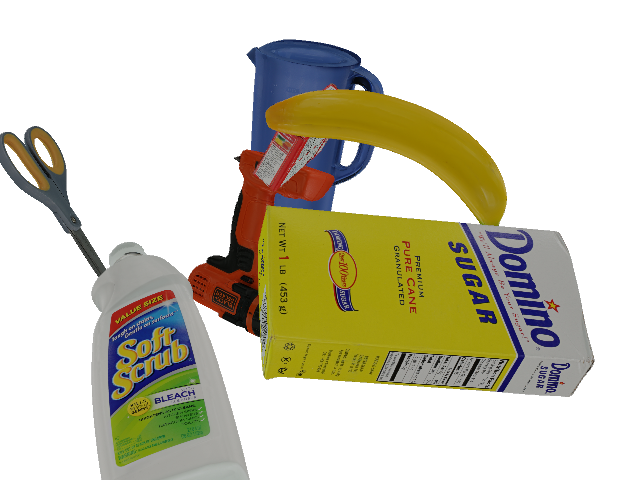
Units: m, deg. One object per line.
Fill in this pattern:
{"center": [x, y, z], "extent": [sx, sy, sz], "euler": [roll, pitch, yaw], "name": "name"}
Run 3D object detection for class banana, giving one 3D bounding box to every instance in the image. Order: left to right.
{"center": [0.059, -0.065, 0.763], "extent": [0.198, 0.069, 0.037], "euler": [30, 2, -2], "name": "banana"}

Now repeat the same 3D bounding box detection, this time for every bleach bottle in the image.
{"center": [-0.128, 0.094, 0.779], "extent": [0.102, 0.068, 0.251], "euler": [-17, 44, -8], "name": "bleach bottle"}

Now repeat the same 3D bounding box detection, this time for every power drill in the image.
{"center": [-0.049, 0.009, 1.128], "extent": [0.185, 0.188, 0.057], "euler": [23, 8, 33], "name": "power drill"}

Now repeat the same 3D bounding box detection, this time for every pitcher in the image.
{"center": [-0.019, -0.126, 1.361], "extent": [0.144, 0.243, 0.149], "euler": [-2, 25, -22], "name": "pitcher"}

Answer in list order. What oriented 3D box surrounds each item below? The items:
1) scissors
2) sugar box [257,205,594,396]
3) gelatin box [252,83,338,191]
{"center": [-0.250, -0.034, 1.068], "extent": [0.016, 0.201, 0.096], "euler": [-26, 27, 22], "name": "scissors"}
{"center": [0.055, 0.033, 0.590], "extent": [0.176, 0.093, 0.048], "euler": [3, -39, -8], "name": "sugar box"}
{"center": [-0.016, -0.095, 0.972], "extent": [0.089, 0.030, 0.073], "euler": [-45, -7, -44], "name": "gelatin box"}
